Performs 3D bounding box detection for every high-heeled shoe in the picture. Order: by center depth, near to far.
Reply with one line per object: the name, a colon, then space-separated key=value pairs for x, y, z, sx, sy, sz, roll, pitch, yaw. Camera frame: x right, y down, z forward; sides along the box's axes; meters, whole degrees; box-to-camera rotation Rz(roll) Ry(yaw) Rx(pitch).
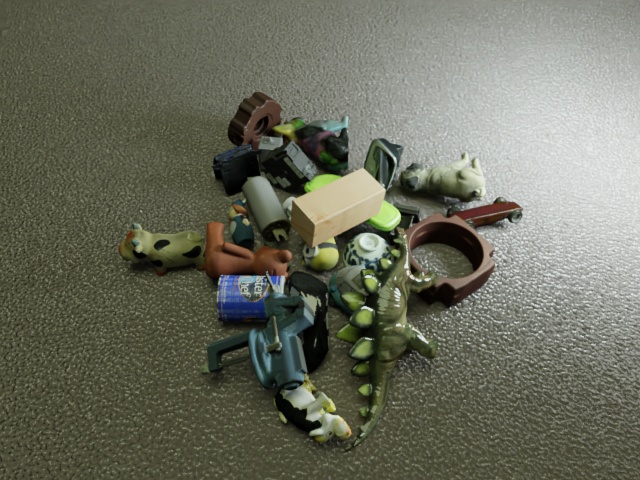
high-heeled shoe: x=-0.030 y=0.174 z=1.193 sx=0.086 sy=0.145 sz=0.249 roll=5 pitch=20 yaw=-14

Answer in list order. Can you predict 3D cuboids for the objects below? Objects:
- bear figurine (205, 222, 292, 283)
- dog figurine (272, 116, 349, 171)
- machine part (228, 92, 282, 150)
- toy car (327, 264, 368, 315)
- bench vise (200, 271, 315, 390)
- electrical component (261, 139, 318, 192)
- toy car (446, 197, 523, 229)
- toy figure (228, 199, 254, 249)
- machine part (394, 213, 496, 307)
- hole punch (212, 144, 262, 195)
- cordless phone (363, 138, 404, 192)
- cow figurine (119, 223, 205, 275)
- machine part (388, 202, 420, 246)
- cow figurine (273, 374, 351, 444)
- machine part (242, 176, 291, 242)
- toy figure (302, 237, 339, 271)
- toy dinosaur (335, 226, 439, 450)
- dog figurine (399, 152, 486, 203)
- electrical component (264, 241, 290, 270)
bear figurine: x=-0.167 y=0.037 z=1.252 sx=0.196 sy=0.120 sz=0.132 roll=-3 pitch=44 yaw=-8
dog figurine: x=-0.027 y=-0.276 z=1.527 sx=0.219 sy=0.108 sz=0.191 roll=-1 pitch=53 yaw=3
machine part: x=-0.179 y=-0.329 z=1.519 sx=0.056 sy=0.179 sz=0.179 roll=35 pitch=58 yaw=19
toy car: x=0.086 y=0.114 z=1.203 sx=0.109 sy=0.102 sz=0.162 roll=-32 pitch=56 yaw=-24
bench vise: x=-0.128 y=0.200 z=1.062 sx=0.241 sy=0.128 sz=0.223 roll=-19 pitch=69 yaw=8
electrical component: x=-0.088 y=-0.193 z=1.433 sx=0.134 sy=0.114 sz=0.058 roll=-16 pitch=31 yaw=46
toy car: x=0.425 y=-0.061 z=1.387 sx=0.202 sy=0.053 sz=0.089 roll=-12 pitch=31 yaw=-13
toy figure: x=-0.200 y=-0.047 z=1.349 sx=0.064 sy=0.057 sz=0.155 roll=-36 pitch=49 yaw=17
machine part: x=0.291 y=0.045 z=1.275 sx=0.201 sy=0.087 sz=0.201 roll=-28 pitch=57 yaw=-24
hole punch: x=-0.230 y=-0.202 z=1.456 sx=0.142 sy=0.115 sz=0.092 roll=-22 pitch=46 yaw=-19
cordless phone: x=0.158 y=-0.159 z=1.402 sx=0.089 sy=0.146 sz=0.184 roll=13 pitch=50 yaw=-3
cow figurine: x=-0.369 y=0.018 z=1.256 sx=0.195 sy=0.127 sz=0.085 roll=-5 pitch=47 yaw=-8
machine part: x=0.211 y=-0.042 z=1.377 sx=0.084 sy=0.039 sz=0.139 roll=19 pitch=50 yaw=7
cow figurine: x=-0.019 y=0.332 z=1.025 sx=0.098 sy=0.068 sz=0.168 roll=-39 pitch=46 yaw=-13
machine part: x=-0.139 y=-0.083 z=1.377 sx=0.079 sy=0.079 sz=0.243 roll=-18 pitch=54 yaw=-15
toy figure: x=-0.002 y=-0.007 z=1.315 sx=0.089 sy=0.082 sz=0.180 roll=-1 pitch=48 yaw=0
toy dinosaur: x=0.135 y=0.187 z=1.104 sx=0.198 sy=0.105 sz=0.471 roll=12 pitch=70 yaw=-17
dog figurine: x=0.319 y=-0.145 z=1.411 sx=0.191 sy=0.121 sz=0.172 roll=-12 pitch=21 yaw=-5
electrical component: x=-0.107 y=0.038 z=1.312 sx=0.094 sy=0.021 sz=0.063 roll=25 pitch=53 yaw=19
